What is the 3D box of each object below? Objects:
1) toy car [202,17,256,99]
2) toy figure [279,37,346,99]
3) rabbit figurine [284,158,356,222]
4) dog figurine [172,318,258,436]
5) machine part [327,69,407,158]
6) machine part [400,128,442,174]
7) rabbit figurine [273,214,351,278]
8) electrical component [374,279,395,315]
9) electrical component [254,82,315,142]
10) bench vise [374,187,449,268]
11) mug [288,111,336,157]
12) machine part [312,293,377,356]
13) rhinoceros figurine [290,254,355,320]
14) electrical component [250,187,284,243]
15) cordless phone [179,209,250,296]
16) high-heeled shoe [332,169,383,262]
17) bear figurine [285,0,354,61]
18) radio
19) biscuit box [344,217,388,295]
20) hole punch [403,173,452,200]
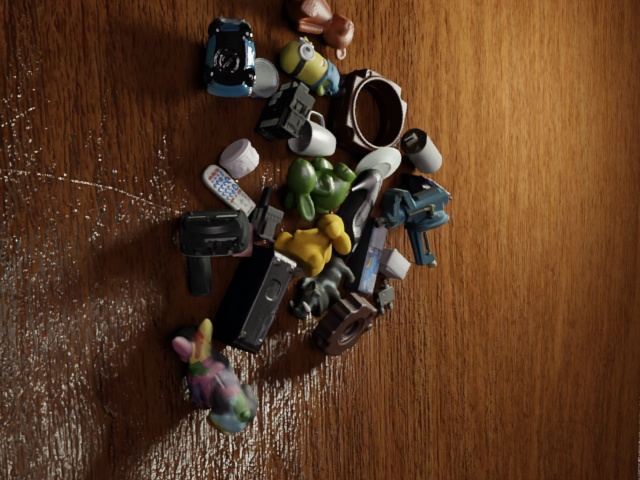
[{"bbox_3d":[-0.190,-0.374,1.124,0.109,0.103,0.161,-1,96,-10],"label":"toy car"},{"bbox_3d":[-0.016,-0.398,1.273,0.089,0.082,0.180,-45,134,13],"label":"toy figure"},{"bbox_3d":[-0.027,-0.131,1.263,0.170,0.121,0.159,17,103,-53],"label":"rabbit figurine"},{"bbox_3d":[-0.224,0.271,1.103,0.108,0.192,0.218,-32,127,-26],"label":"dog figurine"},{"bbox_3d":[0.125,-0.321,1.387,0.201,0.087,0.201,16,83,-39],"label":"machine part"},{"bbox_3d":[0.282,-0.242,1.483,0.243,0.079,0.079,28,75,-61],"label":"machine part"},{"bbox_3d":[-0.003,-0.004,1.270,0.173,0.162,0.121,-46,108,-32],"label":"rabbit figurine"},{"bbox_3d":[0.178,0.157,1.502,0.063,0.021,0.094,-22,107,-35],"label":"electrical component"},{"bbox_3d":[-0.076,-0.291,1.212,0.058,0.115,0.134,32,75,-37],"label":"electrical component"},{"bbox_3d":[0.253,-0.028,1.412,0.224,0.129,0.240,-27,111,-29],"label":"bench vise"},{"bbox_3d":[-0.013,-0.249,1.294,0.107,0.081,0.109,12,79,-48],"label":"mug"},{"bbox_3d":[0.062,0.214,1.341,0.179,0.056,0.179,-31,145,-25],"label":"machine part"},{"bbox_3d":[0.004,0.121,1.329,0.190,0.073,0.112,-53,123,-23],"label":"rhinoceros figurine"},{"bbox_3d":[-0.124,-0.056,1.219,0.047,0.075,0.119,25,75,-37],"label":"electrical component"},{"bbox_3d":[-0.218,0.031,1.124,0.147,0.089,0.184,-3,106,-5],"label":"cordless phone"},{"bbox_3d":[0.097,-0.062,1.385,0.145,0.086,0.248,-28,138,-51],"label":"high-heeled shoe"},{"bbox_3d":[0.018,-0.520,1.265,0.195,0.132,0.120,27,82,-30],"label":"bear figurine"},{"bbox_3d":[-0.146,0.126,1.175,0.073,0.131,0.229,31,74,-34],"label":"radio"},{"bbox_3d":[0.123,0.042,1.424,0.059,0.063,0.202,20,81,-38],"label":"biscuit box"},{"bbox_3d":[0.284,-0.124,1.513,0.142,0.116,0.092,33,82,-35],"label":"hole punch"}]
